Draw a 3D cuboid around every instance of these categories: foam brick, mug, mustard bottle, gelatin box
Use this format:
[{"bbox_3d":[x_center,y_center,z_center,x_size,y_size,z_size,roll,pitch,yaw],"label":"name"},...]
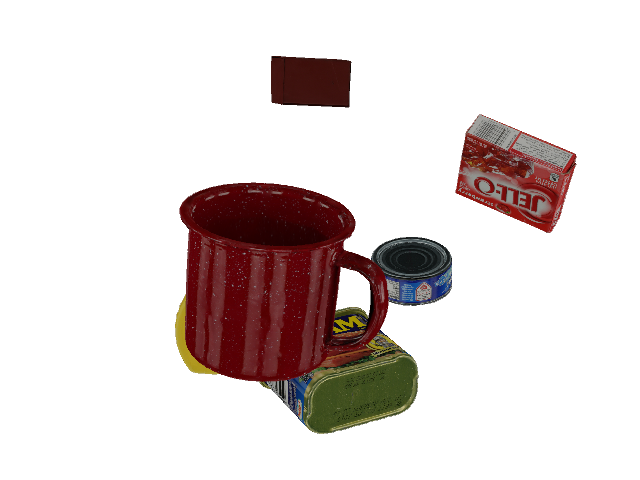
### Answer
[{"bbox_3d":[-0.011,-0.173,1.162,0.078,0.051,0.053,0,11,-17],"label":"foam brick"},{"bbox_3d":[-0.020,0.025,0.573,0.117,0.081,0.093,12,24,15],"label":"mug"},{"bbox_3d":[-0.105,0.053,1.150,0.058,0.096,0.191,2,29,9],"label":"mustard bottle"},{"bbox_3d":[0.158,-0.053,0.871,0.089,0.030,0.073,26,-35,19],"label":"gelatin box"}]

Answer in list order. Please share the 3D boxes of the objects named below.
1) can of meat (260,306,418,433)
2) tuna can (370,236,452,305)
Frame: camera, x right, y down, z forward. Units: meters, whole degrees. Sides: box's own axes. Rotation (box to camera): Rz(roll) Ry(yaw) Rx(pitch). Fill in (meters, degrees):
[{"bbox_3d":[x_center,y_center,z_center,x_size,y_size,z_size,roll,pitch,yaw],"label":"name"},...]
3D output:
[{"bbox_3d":[0.013,0.100,0.823,0.101,0.057,0.084,-11,26,-25],"label":"can of meat"},{"bbox_3d":[0.095,0.031,1.114,0.086,0.034,0.086,-2,31,1],"label":"tuna can"}]
